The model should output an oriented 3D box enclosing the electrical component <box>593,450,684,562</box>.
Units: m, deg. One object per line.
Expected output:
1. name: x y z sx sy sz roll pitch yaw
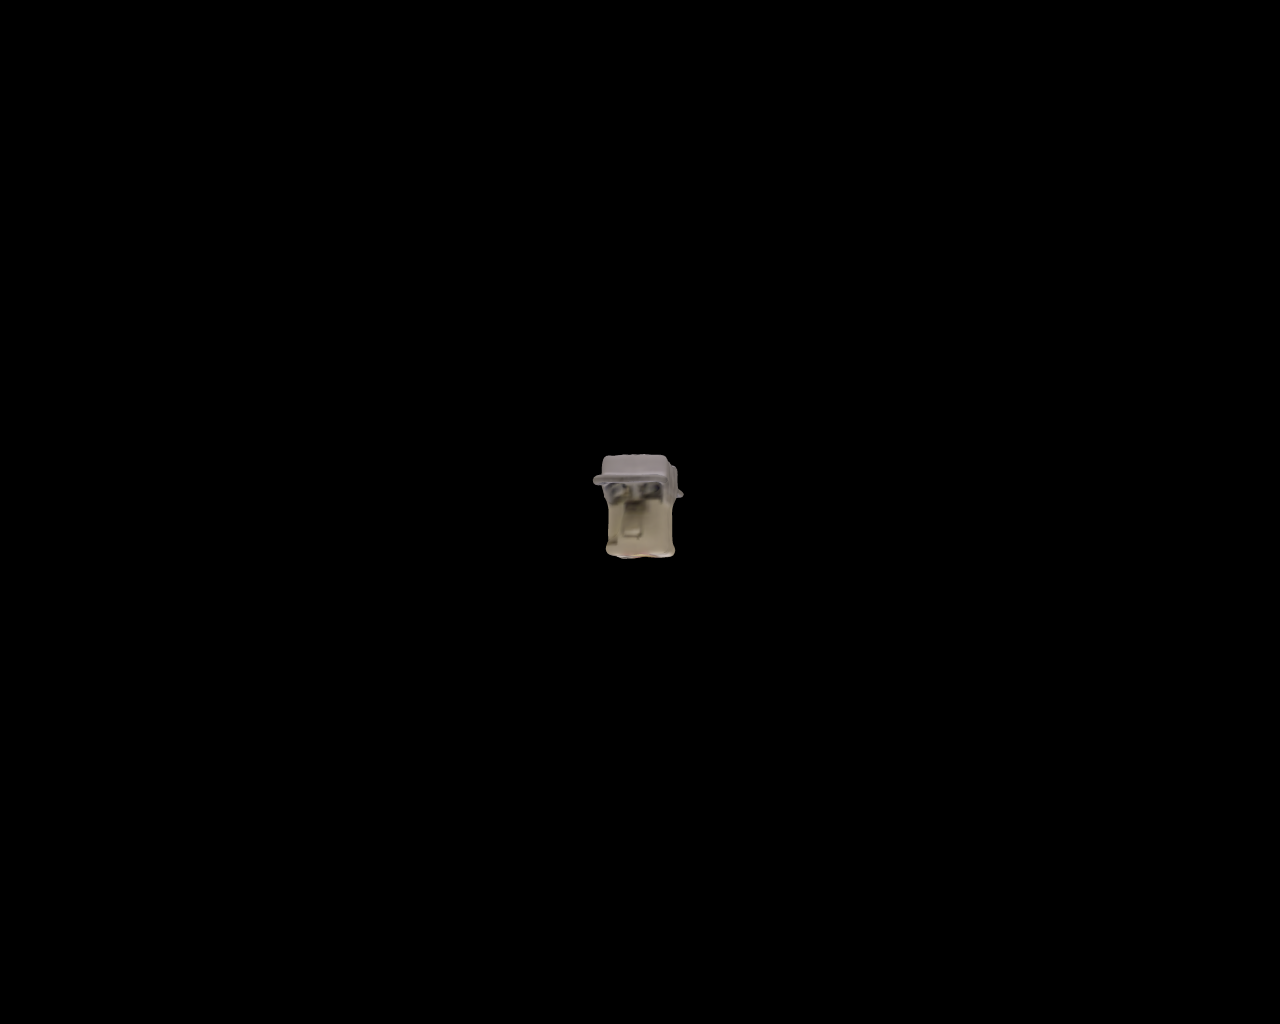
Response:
1. electrical component: 0.001 -0.003 0.650 0.042 0.063 0.081 -1 -7 11
